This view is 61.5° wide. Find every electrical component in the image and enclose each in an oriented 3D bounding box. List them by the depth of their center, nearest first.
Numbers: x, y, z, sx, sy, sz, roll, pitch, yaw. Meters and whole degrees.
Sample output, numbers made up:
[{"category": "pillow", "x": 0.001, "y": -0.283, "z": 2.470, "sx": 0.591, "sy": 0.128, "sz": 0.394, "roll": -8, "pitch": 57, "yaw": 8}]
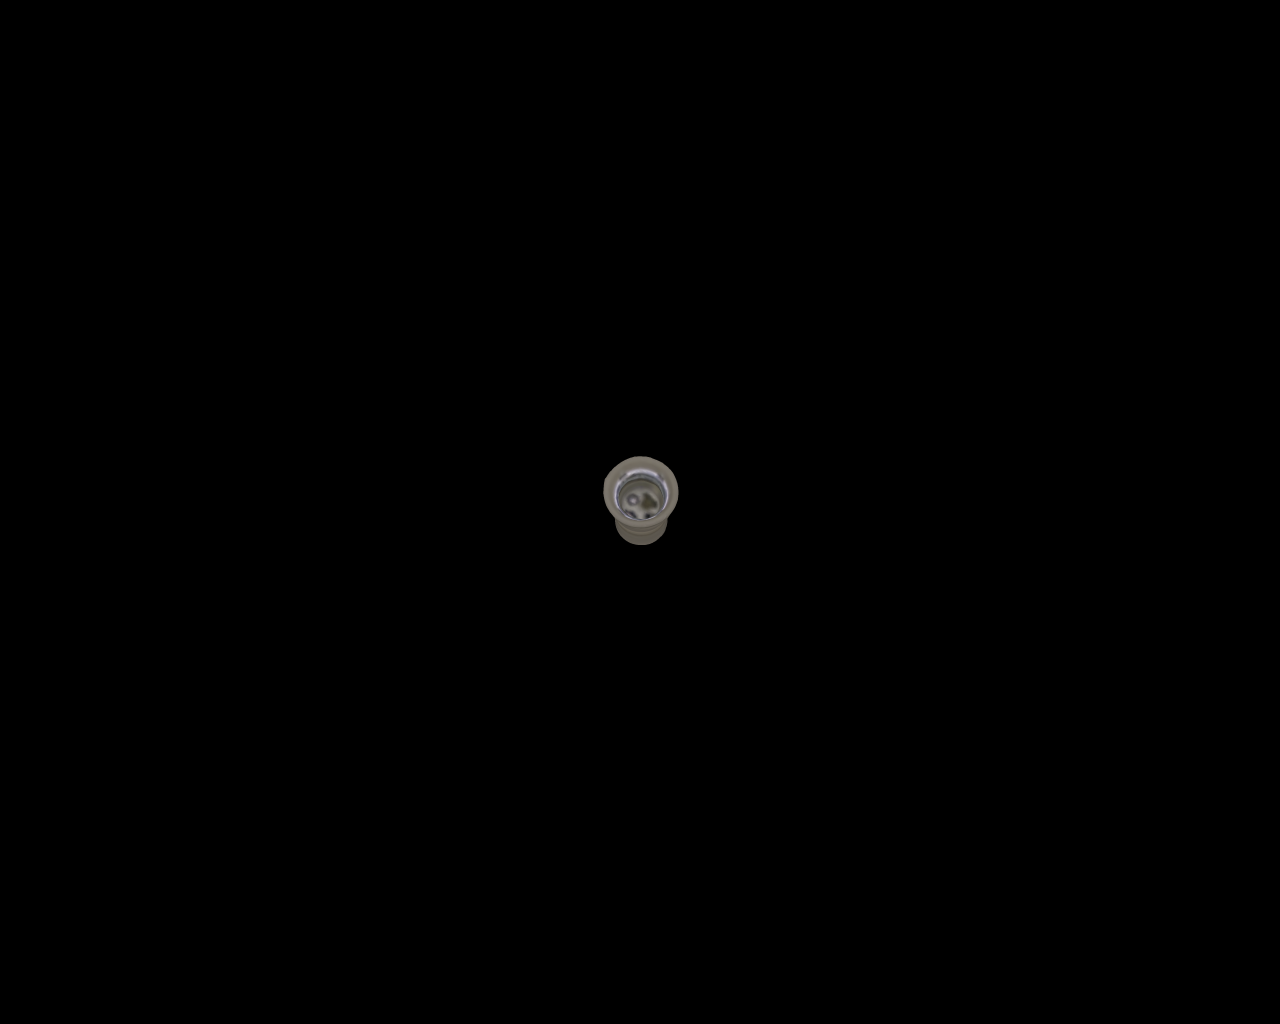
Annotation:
[{"category": "electrical component", "x": 0.001, "y": -0.003, "z": 0.650, "sx": 0.044, "sy": 0.044, "sz": 0.065, "roll": 0, "pitch": -18, "yaw": 0}]
